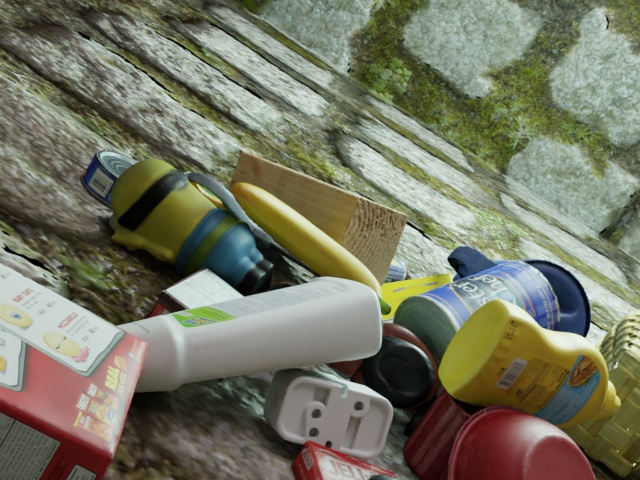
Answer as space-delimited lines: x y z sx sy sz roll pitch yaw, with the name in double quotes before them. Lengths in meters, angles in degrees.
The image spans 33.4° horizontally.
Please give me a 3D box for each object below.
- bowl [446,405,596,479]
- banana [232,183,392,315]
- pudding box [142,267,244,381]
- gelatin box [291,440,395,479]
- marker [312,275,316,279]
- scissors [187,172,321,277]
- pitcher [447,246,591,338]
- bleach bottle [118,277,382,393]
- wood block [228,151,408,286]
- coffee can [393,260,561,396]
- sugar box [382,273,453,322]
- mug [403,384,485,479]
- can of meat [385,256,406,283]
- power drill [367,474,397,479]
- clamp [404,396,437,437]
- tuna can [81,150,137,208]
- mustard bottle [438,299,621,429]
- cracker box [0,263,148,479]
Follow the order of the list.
"bowl" 0.183 0.213 0.896 0.161 0.055 0.162 16 62 -33
"banana" -0.006 0.006 1.076 0.198 0.037 0.070 37 -9 -1
"pudding box" -0.097 0.073 0.966 0.090 0.039 0.113 36 14 7
"gelatin box" 0.027 0.201 0.837 0.089 0.030 0.073 26 17 -24
"marker" 0.026 0.077 1.227 0.020 0.020 0.121 19 21 -41
"scissors" -0.066 -0.013 1.104 0.202 0.016 0.096 27 -23 12
"pitcher" 0.227 0.077 1.330 0.145 0.149 0.243 -2 2 -6
"bleach bottle" -0.077 0.079 0.850 0.250 0.068 0.103 -7 6 -33
"wood block" -0.012 -0.026 1.231 0.090 0.090 0.206 16 6 -46
"coffee can" 0.159 0.087 1.084 0.140 0.103 0.103 -17 46 -34
"sugar box" 0.114 0.089 1.230 0.093 0.048 0.176 -11 13 6
"mug" 0.139 0.193 0.982 0.117 0.081 0.093 38 16 17
"can of meat" 0.051 0.026 1.360 0.102 0.057 0.083 43 16 30
"power drill" 0.055 0.239 0.698 0.184 0.057 0.187 48 22 24
"clamp" 0.127 0.175 1.099 0.171 0.039 0.120 18 27 -25
"tuna can" -0.211 -0.061 1.151 0.086 0.034 0.086 30 16 -10
"mustard bottle" 0.207 0.126 0.980 0.191 0.096 0.058 24 18 -29
"cracker box" -0.223 0.072 0.662 0.213 0.072 0.164 29 15 -11
